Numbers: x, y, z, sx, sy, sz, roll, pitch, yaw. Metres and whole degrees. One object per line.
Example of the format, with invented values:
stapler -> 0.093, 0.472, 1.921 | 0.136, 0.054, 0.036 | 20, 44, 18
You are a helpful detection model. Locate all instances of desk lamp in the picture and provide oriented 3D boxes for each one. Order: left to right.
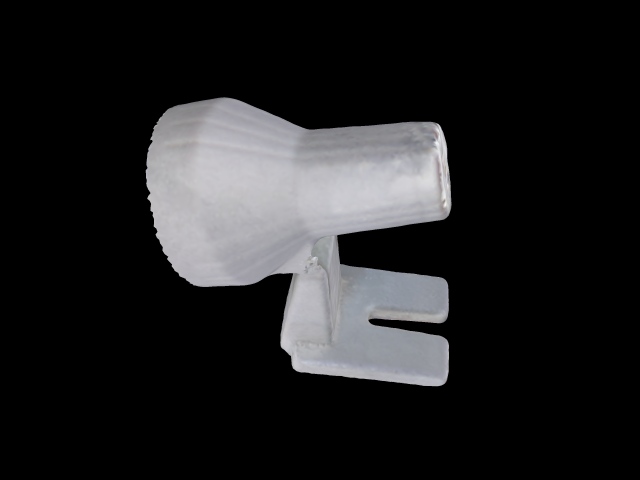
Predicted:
desk lamp -> 0.004, 0.001, 0.400 | 0.203, 0.214, 0.118 | 5, 53, 4
